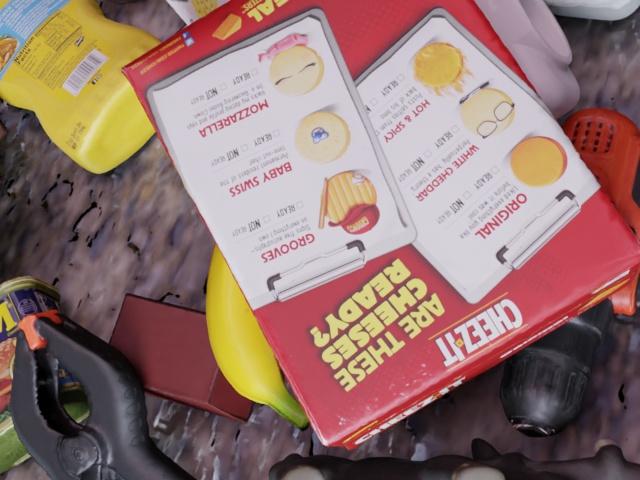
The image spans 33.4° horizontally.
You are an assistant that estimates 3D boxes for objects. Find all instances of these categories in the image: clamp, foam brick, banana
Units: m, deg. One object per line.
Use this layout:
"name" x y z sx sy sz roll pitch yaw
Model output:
"clamp" -0.129 0.125 0.592 0.120 0.039 0.171 -35 79 9
"foam brick" -0.078 0.068 0.622 0.078 0.053 0.051 12 75 24
"banana" -0.023 0.002 0.574 0.069 0.037 0.198 7 73 7

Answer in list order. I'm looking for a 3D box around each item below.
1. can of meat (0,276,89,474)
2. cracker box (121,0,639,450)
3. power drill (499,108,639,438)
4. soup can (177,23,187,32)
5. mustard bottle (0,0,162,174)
"can of meat" -0.194 0.087 0.659 0.102 0.057 0.084 -35 64 6
"cracker box" 0.026 -0.032 0.516 0.164 0.072 0.214 -31 73 4
"power drill" 0.190 0.022 0.524 0.188 0.057 0.184 8 67 23
"soup can" -0.045 -0.088 0.661 0.068 0.068 0.102 -40 61 3
"mustard bottle" -0.185 -0.131 0.737 0.192 0.058 0.096 37 85 28
